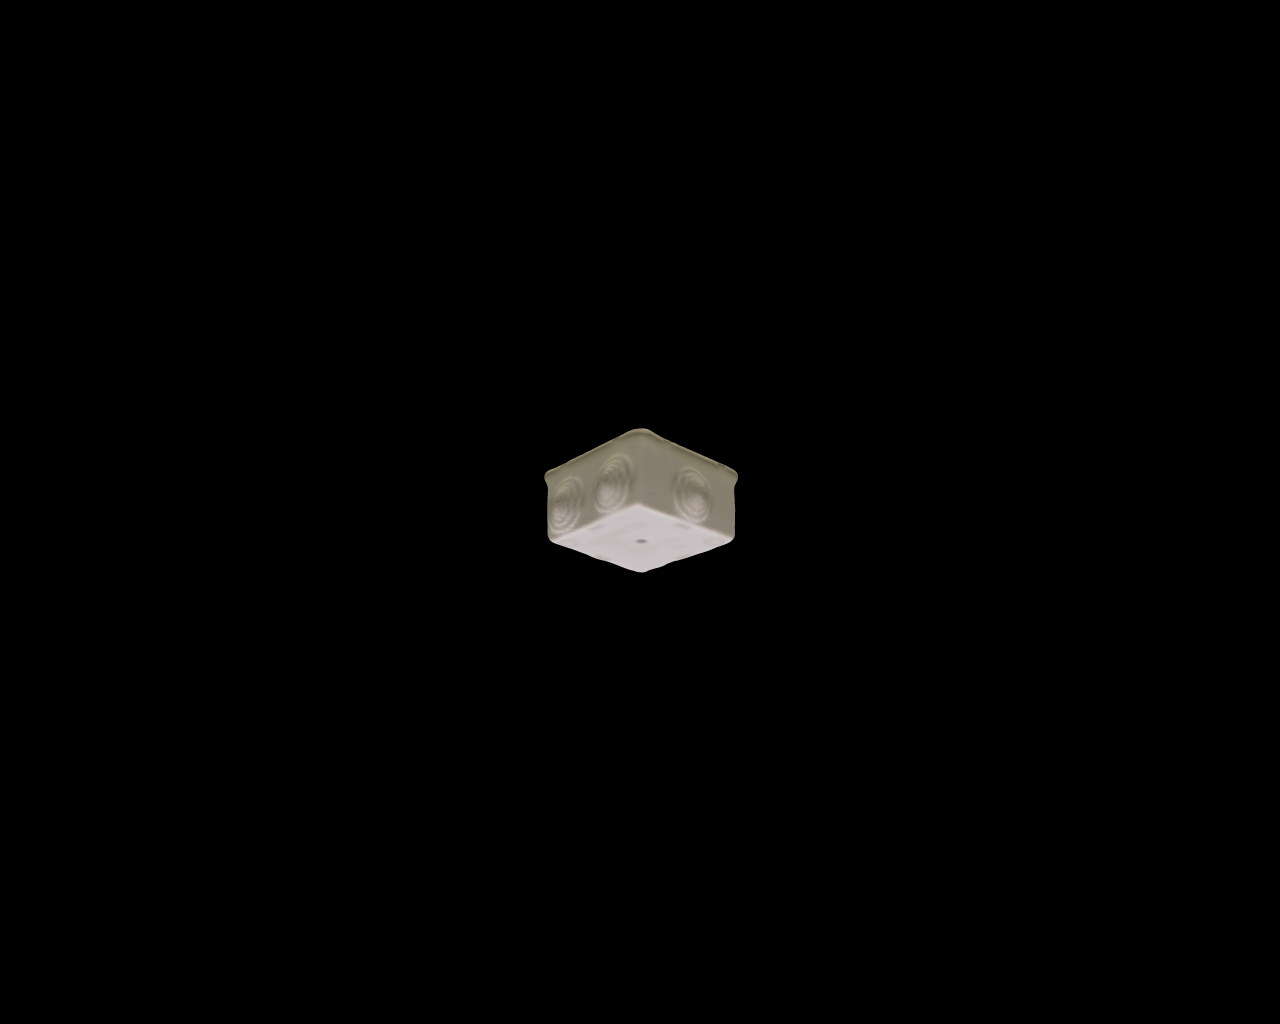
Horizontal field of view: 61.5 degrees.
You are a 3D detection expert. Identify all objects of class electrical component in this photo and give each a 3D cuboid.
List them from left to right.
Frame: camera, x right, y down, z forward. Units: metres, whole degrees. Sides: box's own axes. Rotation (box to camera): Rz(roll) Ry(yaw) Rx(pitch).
[{"bbox_3d":[0.001,-0.003,0.650,0.100,0.048,0.099,21,-31,-40],"label":"electrical component"}]
